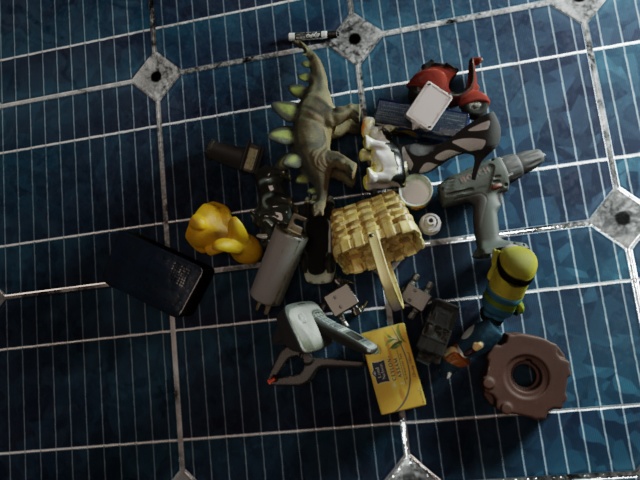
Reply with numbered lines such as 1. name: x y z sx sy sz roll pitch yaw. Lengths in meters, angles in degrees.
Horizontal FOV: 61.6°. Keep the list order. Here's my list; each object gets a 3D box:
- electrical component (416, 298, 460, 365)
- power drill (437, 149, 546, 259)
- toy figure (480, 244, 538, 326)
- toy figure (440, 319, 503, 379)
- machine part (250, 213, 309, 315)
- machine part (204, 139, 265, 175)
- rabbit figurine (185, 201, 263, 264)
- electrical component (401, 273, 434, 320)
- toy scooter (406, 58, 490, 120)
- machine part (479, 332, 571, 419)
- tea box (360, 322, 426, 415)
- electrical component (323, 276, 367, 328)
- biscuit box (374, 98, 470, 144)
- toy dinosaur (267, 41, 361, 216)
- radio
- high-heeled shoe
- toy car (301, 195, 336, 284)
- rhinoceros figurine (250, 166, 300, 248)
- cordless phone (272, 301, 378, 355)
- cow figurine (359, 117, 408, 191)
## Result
1. electrical component: 0.234 0.187 1.090 0.058 0.115 0.134 21 85 14
2. power drill: 0.373 -0.070 1.118 0.232 0.086 0.207 -12 84 10
3. toy figure: 0.372 0.093 1.060 0.082 0.089 0.180 8 119 -11
4. toy figure: 0.297 0.221 1.087 0.154 0.064 0.058 -44 55 19
5. machine part: -0.090 0.053 1.158 0.079 0.079 0.243 26 109 12
6. machine part: -0.201 -0.198 1.257 0.139 0.039 0.084 13 94 9
7. rabbit figurine: -0.200 -0.009 1.188 0.173 0.162 0.122 34 77 -5
8. electrical component: 0.202 0.122 1.151 0.063 0.021 0.094 30 90 13
9. toy scooter: 0.288 -0.345 1.171 0.184 0.075 0.135 17 86 9
10. machine part: 0.411 0.271 1.079 0.179 0.056 0.179 -1 82 9
11. tea box: 0.152 0.264 1.118 0.098 0.068 0.169 -17 81 7
12. electrical component: 0.054 0.130 1.163 0.078 0.045 0.102 -38 79 -1
13. biscuit box: 0.222 -0.255 1.178 0.203 0.059 0.062 14 84 12
14. toy dinosaur: -0.010 -0.255 1.172 0.199 0.105 0.471 4 62 0
15. radio: -0.374 0.079 1.234 0.230 0.073 0.131 23 88 14
16. high-heeled shoe: 0.244 -0.210 1.109 0.249 0.086 0.145 20 122 30
17. toy car: -0.002 -0.004 1.188 0.074 0.056 0.201 -2 81 17
18. rhinoceros figurine: -0.107 -0.076 1.206 0.112 0.073 0.190 -7 81 8
19. cordless phone: 0.013 0.194 1.069 0.184 0.146 0.088 21 98 26
20. cow figurine: 0.133 -0.185 1.127 0.098 0.068 0.167 -1 68 -6
